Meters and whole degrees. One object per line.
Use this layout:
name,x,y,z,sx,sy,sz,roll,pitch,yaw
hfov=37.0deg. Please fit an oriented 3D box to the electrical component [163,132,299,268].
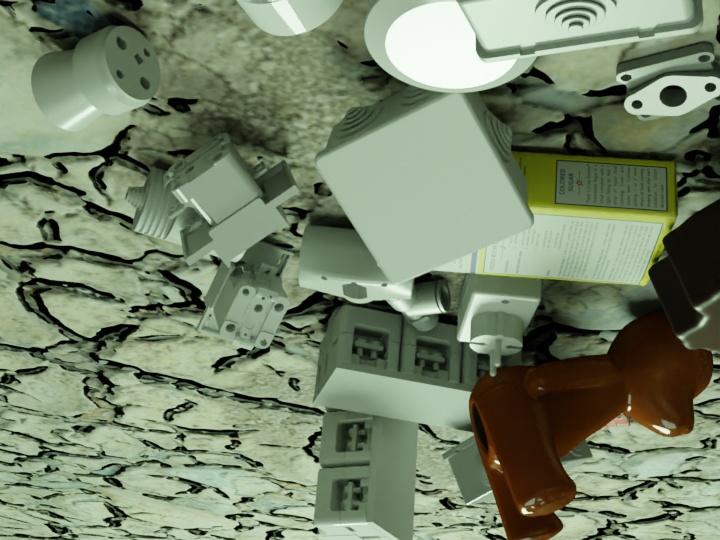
electrical component,-0.081,-0.044,0.652,0.081,0.042,0.063,-34,121,4

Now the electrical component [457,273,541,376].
electrical component,0.098,0.037,0.766,0.047,0.075,0.083,6,153,-1

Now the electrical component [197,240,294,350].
electrical component,-0.081,0.021,0.769,0.042,0.063,0.081,19,109,-23

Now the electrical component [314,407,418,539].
electrical component,0.005,0.160,0.940,0.062,0.150,0.089,-8,150,23

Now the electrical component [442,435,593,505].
electrical component,0.133,0.155,0.897,0.100,0.048,0.100,2,149,-44

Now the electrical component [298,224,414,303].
electrical component,0.000,0.000,0.750,0.077,0.043,0.079,6,162,4

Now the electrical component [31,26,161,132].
electrical component,-0.141,-0.103,0.577,0.055,0.045,0.045,-13,147,32

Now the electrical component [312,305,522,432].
electrical component,0.046,0.079,0.872,0.150,0.061,0.089,11,152,-10

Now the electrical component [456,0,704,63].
electrical component,0.082,-0.135,0.413,0.100,0.099,0.048,-5,164,20

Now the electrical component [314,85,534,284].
electrical component,0.037,-0.053,0.584,0.100,0.048,0.099,-24,115,21

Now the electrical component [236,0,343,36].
electrical component,-0.036,-0.138,0.479,0.055,0.055,0.047,-4,155,18

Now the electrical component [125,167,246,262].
electrical component,-0.113,-0.037,0.699,0.081,0.043,0.043,18,151,-22

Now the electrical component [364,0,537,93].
electrical component,0.044,-0.122,0.495,0.080,0.051,0.080,5,153,2
